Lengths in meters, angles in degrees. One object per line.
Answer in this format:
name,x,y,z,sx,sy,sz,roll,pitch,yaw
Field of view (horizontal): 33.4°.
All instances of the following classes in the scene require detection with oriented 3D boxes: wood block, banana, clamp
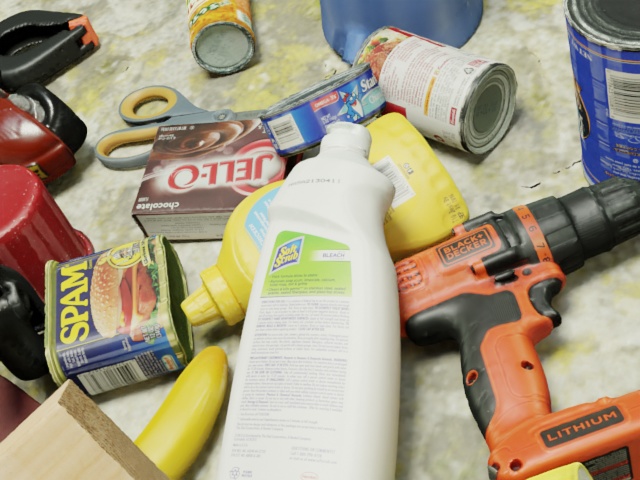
wood block,-0.177,0.179,0.548,0.206,0.090,0.091,-44,7,-7
banana,-0.121,0.141,0.639,0.197,0.037,0.070,-39,52,-15
clamp,-0.200,0.049,0.663,0.039,0.171,0.120,-22,55,6
clamp,-0.307,-0.171,0.983,0.210,0.036,0.164,-19,49,4

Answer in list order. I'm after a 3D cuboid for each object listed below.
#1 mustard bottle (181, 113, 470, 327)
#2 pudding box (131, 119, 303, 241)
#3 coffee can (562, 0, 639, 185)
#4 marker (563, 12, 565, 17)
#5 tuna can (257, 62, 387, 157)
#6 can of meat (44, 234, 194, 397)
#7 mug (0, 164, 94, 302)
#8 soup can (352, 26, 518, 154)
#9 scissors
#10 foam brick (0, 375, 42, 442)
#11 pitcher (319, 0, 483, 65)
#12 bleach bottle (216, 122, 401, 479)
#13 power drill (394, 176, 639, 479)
mustard bottle,-0.005,0.001,0.702,0.191,0.058,0.096,-31,73,-7
pudding box,-0.073,-0.044,0.784,0.114,0.039,0.090,-4,49,17
coffee can,0.208,-0.099,0.660,0.103,0.140,0.103,-10,48,11
marker,0.218,-0.141,0.777,0.020,0.020,0.121,-28,47,-5
tuna can,0.002,-0.090,0.737,0.086,0.034,0.086,-25,11,5
can of meat,-0.133,0.050,0.712,0.084,0.057,0.102,-16,47,3
mug,-0.229,-0.006,0.778,0.093,0.081,0.117,-37,48,-14
soup can,0.081,-0.108,0.764,0.102,0.068,0.068,26,63,35
scissors,-0.085,-0.106,0.860,0.202,0.016,0.096,-16,47,6
foam brick,-0.201,0.134,0.665,0.051,0.053,0.078,26,62,35
pitcher,0.051,-0.262,0.790,0.145,0.243,0.149,-17,52,-1
bleach bottle,0.007,0.047,0.613,0.103,0.068,0.251,0,66,21
power drill,0.135,0.054,0.611,0.184,0.057,0.188,-24,43,4
